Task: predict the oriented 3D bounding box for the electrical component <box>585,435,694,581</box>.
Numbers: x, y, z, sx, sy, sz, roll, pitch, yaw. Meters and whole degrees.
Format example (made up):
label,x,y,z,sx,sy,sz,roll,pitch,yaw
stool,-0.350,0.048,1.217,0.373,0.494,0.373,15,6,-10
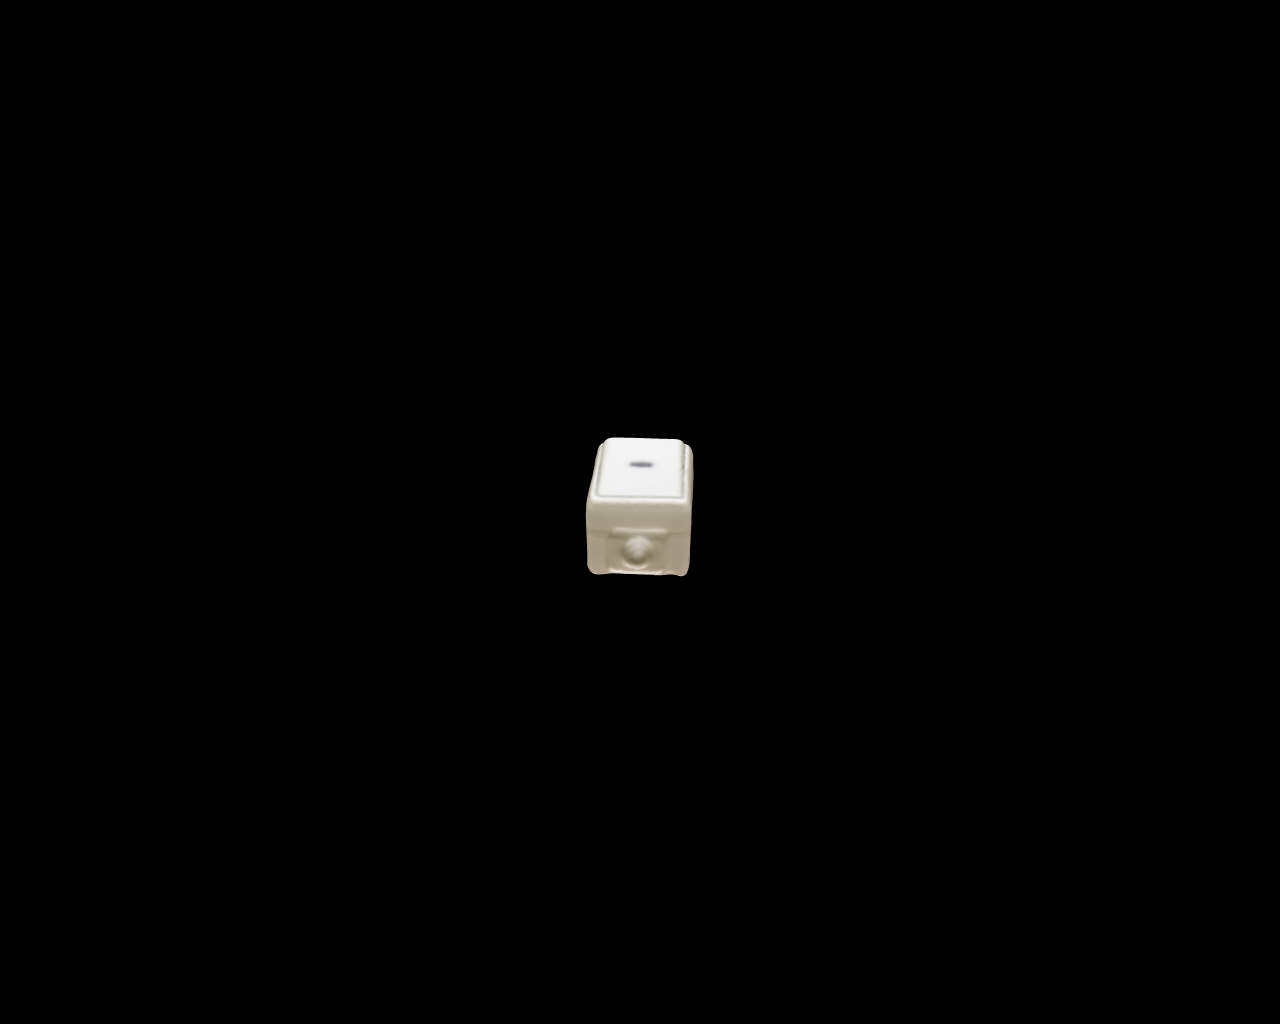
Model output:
label,x,y,z,sx,sy,sz,roll,pitch,yaw
electrical component,0.001,-0.003,0.650,0.062,0.061,0.096,2,31,3
